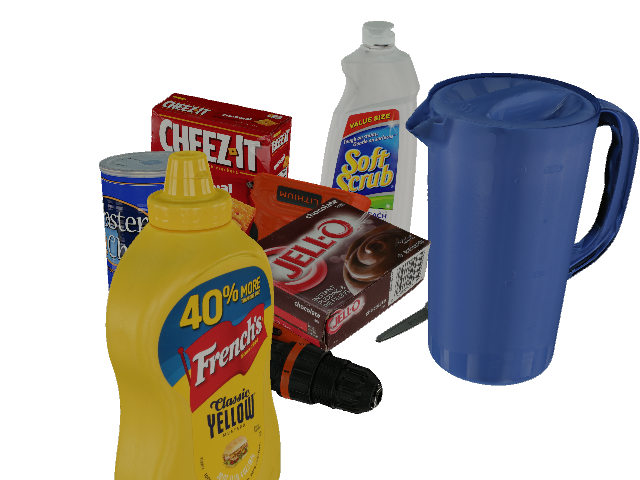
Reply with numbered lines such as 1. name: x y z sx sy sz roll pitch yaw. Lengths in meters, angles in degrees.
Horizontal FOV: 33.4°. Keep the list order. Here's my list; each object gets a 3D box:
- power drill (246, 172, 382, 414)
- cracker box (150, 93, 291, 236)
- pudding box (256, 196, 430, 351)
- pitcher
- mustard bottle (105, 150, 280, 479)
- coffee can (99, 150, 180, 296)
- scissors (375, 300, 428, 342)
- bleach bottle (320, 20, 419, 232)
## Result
1. power drill: -0.015 0.044 0.928 0.185 0.187 0.057 15 0 20
2. cracker box: -0.129 -0.062 1.344 0.164 0.214 0.072 13 29 15
3. pudding box: 0.006 0.020 0.729 0.090 0.039 0.113 27 39 32
4. pitcher: 0.158 -0.008 0.876 0.149 0.243 0.144 17 31 30
5. mustard bottle: -0.063 0.050 0.537 0.058 0.192 0.096 13 21 39
6. coffee can: -0.164 -0.011 1.063 0.103 0.140 0.103 -1 15 0
7. scissors: 0.118 0.060 1.162 0.201 0.016 0.096 -10 41 -31
8. bleach bottle: 0.044 -0.092 1.059 0.103 0.251 0.068 7 27 12
